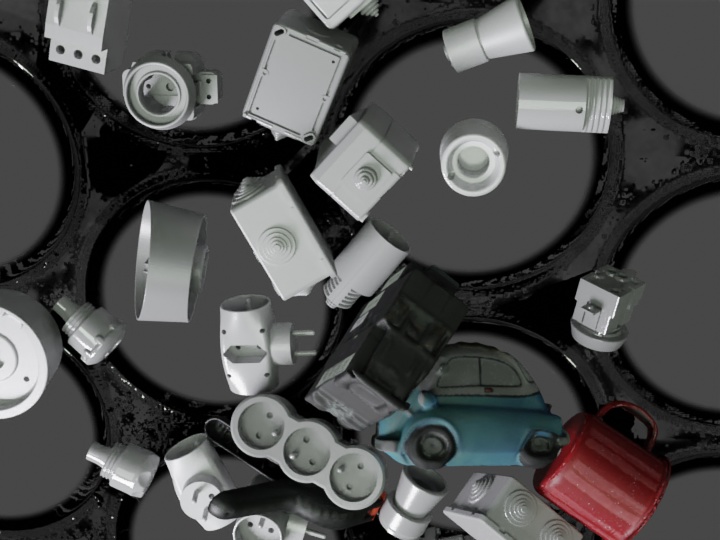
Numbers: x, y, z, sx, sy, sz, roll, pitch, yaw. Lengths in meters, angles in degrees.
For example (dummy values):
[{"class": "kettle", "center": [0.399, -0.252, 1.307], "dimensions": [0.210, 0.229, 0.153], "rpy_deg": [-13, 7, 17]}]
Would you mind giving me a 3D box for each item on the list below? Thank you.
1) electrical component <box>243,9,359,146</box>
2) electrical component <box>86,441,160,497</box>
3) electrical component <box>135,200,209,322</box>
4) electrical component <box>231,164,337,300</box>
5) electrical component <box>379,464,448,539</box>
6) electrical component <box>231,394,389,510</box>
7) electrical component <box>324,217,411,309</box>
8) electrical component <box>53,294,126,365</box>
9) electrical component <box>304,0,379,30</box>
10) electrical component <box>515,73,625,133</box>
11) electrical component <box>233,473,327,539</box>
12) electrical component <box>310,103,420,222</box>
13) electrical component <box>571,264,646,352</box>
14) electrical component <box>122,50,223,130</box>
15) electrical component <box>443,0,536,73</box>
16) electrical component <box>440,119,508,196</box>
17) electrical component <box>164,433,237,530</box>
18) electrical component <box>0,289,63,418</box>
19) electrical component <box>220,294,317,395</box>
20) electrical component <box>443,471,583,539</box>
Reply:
[{"class": "electrical component", "center": [-0.047, -0.146, 0.841], "dimensions": [0.062, 0.061, 0.096], "rpy_deg": [23, 118, -2]}, {"class": "electrical component", "center": [-0.217, 0.176, 0.976], "dimensions": [0.062, 0.043, 0.043], "rpy_deg": [25, 110, -1]}, {"class": "electrical component", "center": [-0.159, -0.005, 0.881], "dimensions": [0.064, 0.099, 0.099], "rpy_deg": [9, 110, -3]}, {"class": "electrical component", "center": [-0.062, -0.030, 0.860], "dimensions": [0.048, 0.099, 0.099], "rpy_deg": [-29, 104, 2]}, {"class": "electrical component", "center": [0.047, 0.206, 0.956], "dimensions": [0.045, 0.045, 0.055], "rpy_deg": [26, 110, -3]}, {"class": "electrical component", "center": [-0.039, 0.151, 0.911], "dimensions": [0.138, 0.073, 0.052], "rpy_deg": [28, 87, 8]}, {"class": "electrical component", "center": [0.000, 0.000, 0.891], "dimensions": [0.043, 0.043, 0.081], "rpy_deg": [38, 109, -7]}, {"class": "electrical component", "center": [-0.238, 0.048, 0.935], "dimensions": [0.062, 0.048, 0.048], "rpy_deg": [43, 108, -1]}, {"class": "electrical component", "center": [-0.019, -0.226, 0.806], "dimensions": [0.062, 0.061, 0.096], "rpy_deg": [-39, 101, 17]}, {"class": "electrical component", "center": [0.162, -0.128, 0.829], "dimensions": [0.081, 0.043, 0.043], "rpy_deg": [4, 109, 5]}, {"class": "electrical component", "center": [-0.067, 0.221, 0.957], "dimensions": [0.079, 0.077, 0.043], "rpy_deg": [16, 110, 1]}, {"class": "electrical component", "center": [0.002, -0.086, 0.833], "dimensions": [0.061, 0.096, 0.061], "rpy_deg": [42, 109, -7]}, {"class": "electrical component", "center": [0.199, 0.033, 0.875], "dimensions": [0.048, 0.066, 0.055], "rpy_deg": [29, 123, 33]}, {"class": "electrical component", "center": [-0.153, -0.143, 0.852], "dimensions": [0.078, 0.057, 0.058], "rpy_deg": [3, 109, 5]}, {"class": "electrical component", "center": [0.096, -0.177, 0.821], "dimensions": [0.065, 0.044, 0.044], "rpy_deg": [-18, 106, 17]}, {"class": "electrical component", "center": [0.090, -0.088, 0.849], "dimensions": [0.055, 0.047, 0.055], "rpy_deg": [2, 109, 6]}, {"class": "electrical component", "center": [-0.139, 0.196, 0.955], "dimensions": [0.044, 0.079, 0.077], "rpy_deg": [-25, 105, 4]}, {"class": "electrical component", "center": [-0.314, 0.068, 0.940], "dimensions": [0.108, 0.060, 0.108], "rpy_deg": [2, 109, 6]}, {"class": "electrical component", "center": [-0.077, 0.063, 0.922], "dimensions": [0.079, 0.043, 0.077], "rpy_deg": [-2, 109, 7]}, {"class": "electrical component", "center": [0.132, 0.218, 0.925], "dimensions": [0.100, 0.100, 0.048], "rpy_deg": [40, 74, -8]}]
